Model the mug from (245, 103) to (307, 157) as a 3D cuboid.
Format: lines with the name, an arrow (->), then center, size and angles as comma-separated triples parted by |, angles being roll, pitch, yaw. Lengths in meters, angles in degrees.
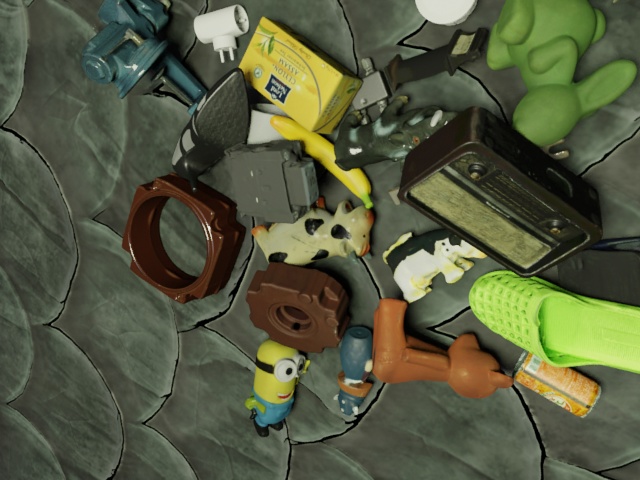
mug -> -0.070, -0.155, 0.859 | 0.110, 0.081, 0.107 | 9, 115, -7

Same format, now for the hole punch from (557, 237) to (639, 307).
hole punch -> 0.382, 0.055, 0.699 | 0.116, 0.092, 0.142 | 0, 107, 52

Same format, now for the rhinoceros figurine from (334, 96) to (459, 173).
rhinoceros figurine -> 0.105, -0.144, 0.744 | 0.190, 0.112, 0.073 | -6, 125, 31

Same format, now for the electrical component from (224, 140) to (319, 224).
electrical component -> -0.066, -0.086, 0.789 | 0.134, 0.058, 0.114 | 4, 120, 31

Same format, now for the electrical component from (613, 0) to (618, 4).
electrical component -> 0.326, -0.320, 0.645 | 0.102, 0.045, 0.078 | 10, 105, 23

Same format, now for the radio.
radio -> 0.224, -0.053, 0.659 | 0.229, 0.073, 0.131 | 29, 141, -18

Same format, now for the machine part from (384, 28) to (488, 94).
machine part -> 0.157, -0.246, 0.733 | 0.139, 0.084, 0.039 | -10, 134, 35

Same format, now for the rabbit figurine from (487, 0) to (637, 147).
rabbit figurine -> 0.282, -0.193, 0.656 | 0.159, 0.121, 0.170 | 5, 85, -2

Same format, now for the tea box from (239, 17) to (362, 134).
tea box -> -0.033, -0.245, 0.805 | 0.170, 0.068, 0.098 | 40, 115, 20

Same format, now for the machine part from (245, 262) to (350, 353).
machine part -> -0.037, 0.114, 0.872 | 0.180, 0.056, 0.179 | 14, 137, 13

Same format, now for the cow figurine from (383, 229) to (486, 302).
cow figurine -> 0.177, 0.015, 0.786 | 0.167, 0.068, 0.098 | -36, 80, 26

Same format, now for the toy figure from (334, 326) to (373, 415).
toy figure -> 0.060, 0.221, 0.893 | 0.058, 0.064, 0.154 | -1, 111, -14

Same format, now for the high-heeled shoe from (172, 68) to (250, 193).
high-heeled shoe -> -0.177, -0.188, 0.864 | 0.248, 0.086, 0.145 | -56, 35, 32

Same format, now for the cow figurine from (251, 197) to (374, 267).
cow figurine -> -0.002, -0.003, 0.853 | 0.195, 0.085, 0.127 | -26, 85, 25

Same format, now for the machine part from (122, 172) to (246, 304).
machine part -> -0.250, -0.003, 0.967 | 0.202, 0.087, 0.200 | 30, 113, 14

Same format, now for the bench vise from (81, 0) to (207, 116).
bench vise -> -0.263, -0.289, 0.876 | 0.129, 0.224, 0.240 | -34, 117, 32

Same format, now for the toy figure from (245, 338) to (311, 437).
toy figure -> -0.084, 0.259, 0.957 | 0.089, 0.082, 0.180 | 23, 114, 16

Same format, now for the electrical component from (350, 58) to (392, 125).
electrical component -> 0.071, -0.220, 0.802 | 0.063, 0.021, 0.094 | -18, 95, 28

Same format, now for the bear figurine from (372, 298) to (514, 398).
bear figurine -> 0.178, 0.163, 0.799 | 0.196, 0.120, 0.132 | 3, 72, 5

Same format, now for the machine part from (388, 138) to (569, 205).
machine part -> 0.209, -0.093, 0.737 | 0.243, 0.079, 0.079 | -14, 96, 27
